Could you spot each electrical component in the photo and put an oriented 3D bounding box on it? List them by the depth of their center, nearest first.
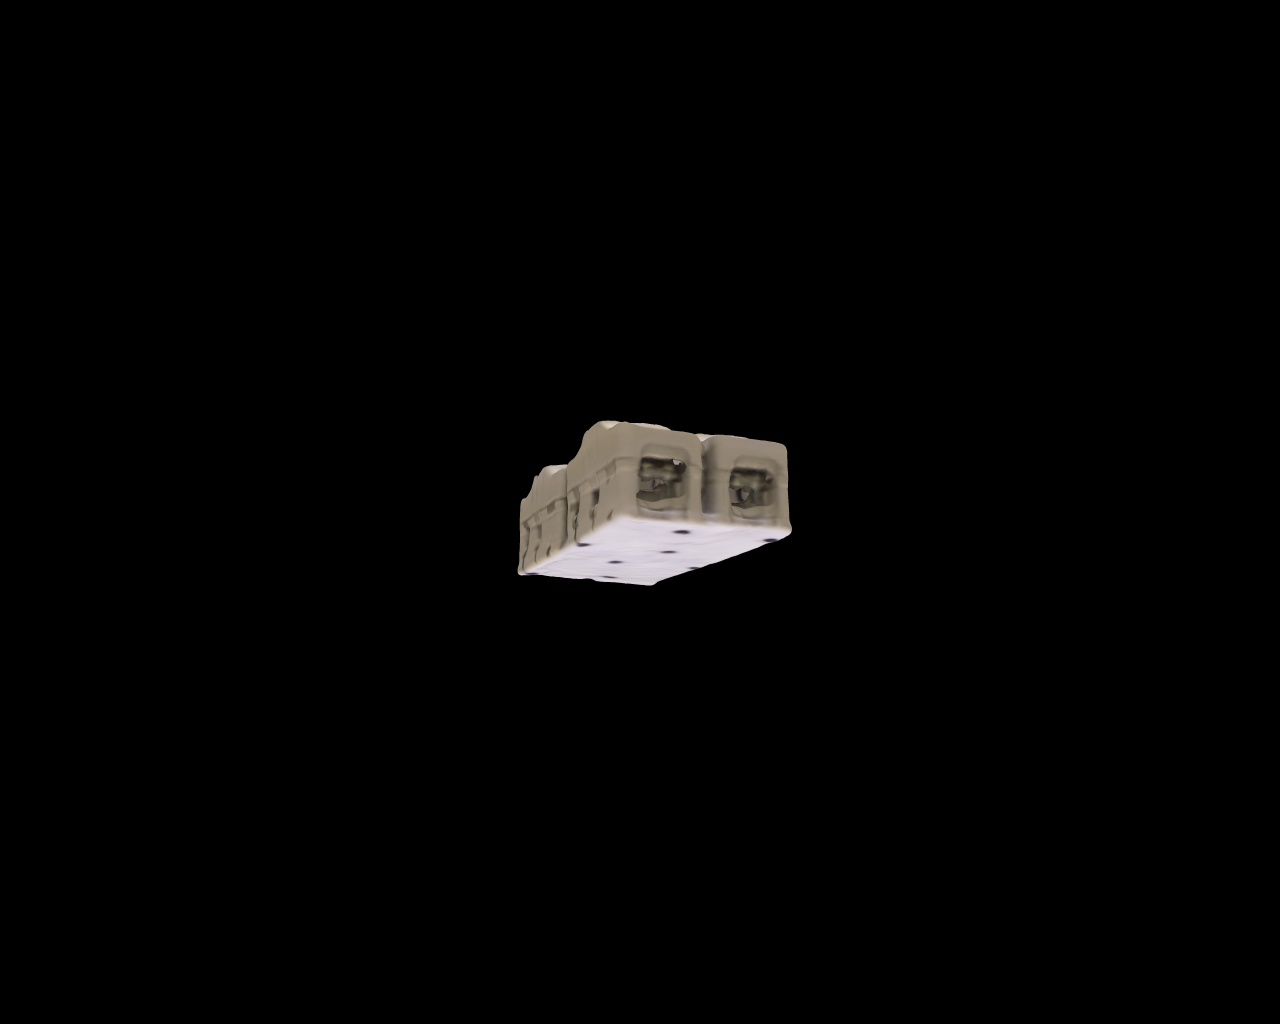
[{"bbox_3d":[0.001,-0.003,0.650,0.105,0.060,0.186,6,-15,-23],"label":"electrical component"}]
